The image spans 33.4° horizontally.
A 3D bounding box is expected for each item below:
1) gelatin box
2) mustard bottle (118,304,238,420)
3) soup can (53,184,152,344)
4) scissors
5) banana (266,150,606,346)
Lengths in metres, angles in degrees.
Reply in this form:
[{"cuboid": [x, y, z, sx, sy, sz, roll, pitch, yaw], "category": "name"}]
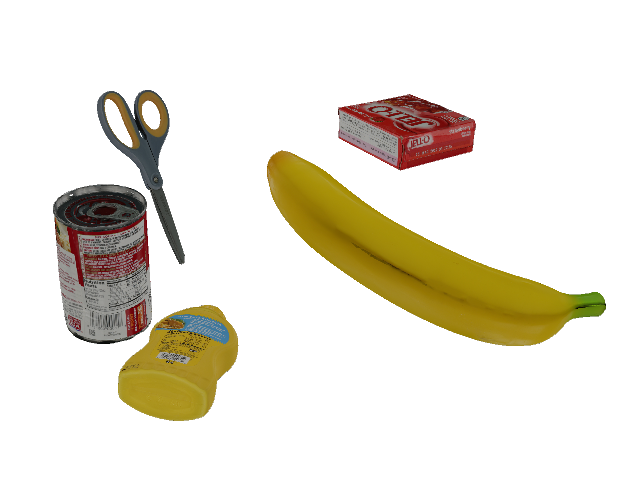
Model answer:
[{"cuboid": [0.068, -0.089, 0.851, 0.073, 0.030, 0.089, -15, 28, -29], "category": "gelatin box"}, {"cuboid": [-0.140, 0.119, 1.145, 0.096, 0.058, 0.191, 9, 24, 8], "category": "mustard bottle"}, {"cuboid": [-0.162, 0.018, 0.802, 0.068, 0.102, 0.068, 1, 29, -1], "category": "soup can"}, {"cuboid": [-0.177, -0.082, 1.185, 0.016, 0.201, 0.096, -16, 20, 45], "category": "scissors"}, {"cuboid": [0.042, 0.007, 0.542, 0.198, 0.037, 0.069, 27, 20, 19], "category": "banana"}]
